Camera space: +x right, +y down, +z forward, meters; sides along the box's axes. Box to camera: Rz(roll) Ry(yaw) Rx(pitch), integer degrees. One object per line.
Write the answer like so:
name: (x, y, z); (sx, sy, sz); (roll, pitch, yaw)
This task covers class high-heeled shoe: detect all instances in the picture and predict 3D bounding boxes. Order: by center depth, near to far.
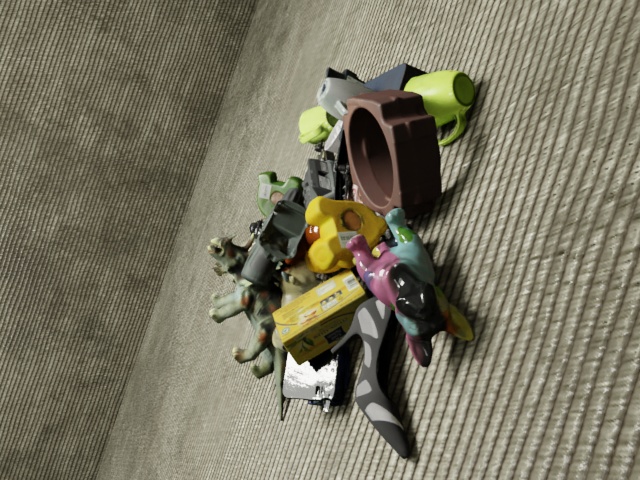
high-heeled shoe: (0.113, 0.197, 0.831); (0.145, 0.086, 0.249); (-37, 48, 1)

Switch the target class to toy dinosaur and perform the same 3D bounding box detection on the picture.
toy dinosaur: (-0.118, 0.172, 1.185); (0.192, 0.404, 0.131); (-33, -3, 4)

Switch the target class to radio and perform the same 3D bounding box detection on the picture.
radio: (0.127, -0.263, 1.104); (0.230, 0.073, 0.131); (-1, 73, 67)

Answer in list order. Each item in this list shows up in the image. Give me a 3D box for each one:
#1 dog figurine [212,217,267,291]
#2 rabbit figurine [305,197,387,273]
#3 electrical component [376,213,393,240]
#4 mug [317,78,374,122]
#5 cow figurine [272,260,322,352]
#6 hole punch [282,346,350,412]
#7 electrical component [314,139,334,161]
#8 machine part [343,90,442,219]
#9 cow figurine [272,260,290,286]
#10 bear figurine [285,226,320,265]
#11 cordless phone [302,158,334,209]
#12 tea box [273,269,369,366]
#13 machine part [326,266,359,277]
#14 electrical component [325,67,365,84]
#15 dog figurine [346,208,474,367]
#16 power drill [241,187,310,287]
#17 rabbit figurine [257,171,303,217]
dog figurine: (-0.159, 0.032, 1.336); (0.190, 0.121, 0.172); (-50, 8, -1)
rabbit figurine: (0.035, 0.001, 0.954); (0.122, 0.162, 0.173); (66, 148, 19)
electrical component: (0.128, -0.039, 0.994); (0.063, 0.021, 0.094); (-56, 28, 30)
mug: (0.050, -0.262, 1.043); (0.080, 0.107, 0.110); (-55, 26, 39)
cow figurine: (-0.048, 0.136, 1.115); (0.086, 0.127, 0.195); (3, 76, 63)
hole punch: (0.006, 0.248, 0.990); (0.116, 0.092, 0.142); (-6, 61, 33)
electrical component: (0.005, -0.202, 1.352); (0.078, 0.045, 0.102); (-48, 33, 40)
machine part: (0.120, -0.146, 0.907); (0.202, 0.087, 0.200); (-137, 33, -64)
cow figurine: (-0.099, 0.060, 1.353); (0.167, 0.068, 0.098); (-49, 36, 46)
bear figurine: (-0.005, -0.004, 1.173); (0.196, 0.132, 0.120); (-12, 62, 45)
cordless phone: (-0.010, -0.088, 1.284); (0.147, 0.089, 0.184); (-98, 24, -45)
tea box: (0.009, 0.136, 0.964); (0.170, 0.068, 0.098); (-31, 29, 2)
machine part: (0.062, 0.043, 1.060); (0.139, 0.039, 0.084); (-33, 52, 52)
electrical component: (0.057, -0.358, 1.265); (0.048, 0.119, 0.075); (-22, 55, 59)
dog figurine: (0.135, 0.078, 0.794); (0.108, 0.191, 0.219); (-29, 61, 3)
power drill: (-0.079, -0.022, 1.053); (0.232, 0.086, 0.207); (-64, 14, -12)
rabbit figurine: (-0.085, -0.096, 1.397); (0.170, 0.121, 0.159); (-20, -67, -75)
